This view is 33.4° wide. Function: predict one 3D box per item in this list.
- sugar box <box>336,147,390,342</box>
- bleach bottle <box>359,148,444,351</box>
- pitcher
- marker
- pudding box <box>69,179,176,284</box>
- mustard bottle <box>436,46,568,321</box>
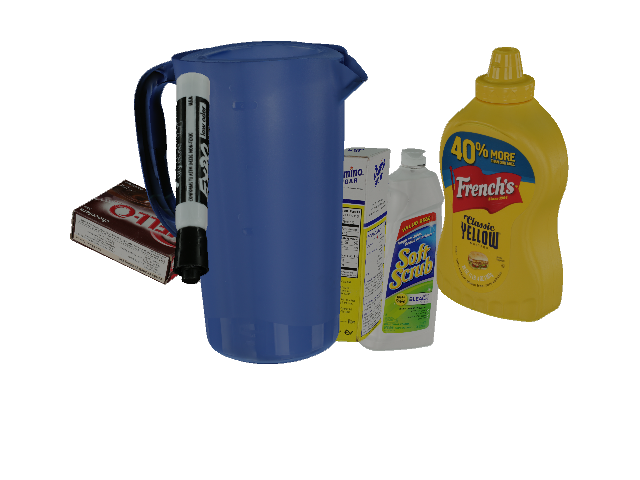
[{"bbox_3d":[0.033,0.002,1.018,0.048,0.176,0.093,3,9,16],"label":"sugar box"},{"bbox_3d":[0.102,0.010,1.347,0.102,0.251,0.068,-3,16,-18],"label":"bleach bottle"},{"bbox_3d":[-0.052,-0.033,0.838,0.144,0.243,0.149,-10,18,-27],"label":"pitcher"},{"bbox_3d":[-0.070,-0.034,0.579,0.020,0.121,0.020,-2,-22,-1],"label":"marker"},{"bbox_3d":[-0.170,-0.010,1.031,0.113,0.039,0.089,22,29,16],"label":"pudding box"},{"bbox_3d":[0.130,-0.042,0.765,0.058,0.192,0.096,-22,30,-40],"label":"mustard bottle"}]
